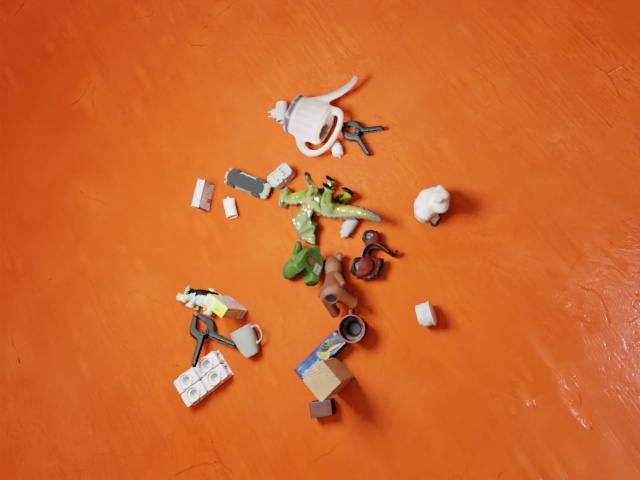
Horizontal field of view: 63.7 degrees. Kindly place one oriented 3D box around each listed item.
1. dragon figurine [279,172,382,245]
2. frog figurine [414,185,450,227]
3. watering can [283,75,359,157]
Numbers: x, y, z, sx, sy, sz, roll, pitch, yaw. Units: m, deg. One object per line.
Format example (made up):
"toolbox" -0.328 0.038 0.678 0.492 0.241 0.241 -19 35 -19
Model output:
"dragon figurine" 0.006 -0.093 1.850 0.415 0.122 0.239 38 110 24
"frog figurine" 0.373 -0.124 1.724 0.137 0.158 0.124 -44 71 4
"watering can" -0.003 -0.483 1.929 0.225 0.103 0.349 24 86 19
